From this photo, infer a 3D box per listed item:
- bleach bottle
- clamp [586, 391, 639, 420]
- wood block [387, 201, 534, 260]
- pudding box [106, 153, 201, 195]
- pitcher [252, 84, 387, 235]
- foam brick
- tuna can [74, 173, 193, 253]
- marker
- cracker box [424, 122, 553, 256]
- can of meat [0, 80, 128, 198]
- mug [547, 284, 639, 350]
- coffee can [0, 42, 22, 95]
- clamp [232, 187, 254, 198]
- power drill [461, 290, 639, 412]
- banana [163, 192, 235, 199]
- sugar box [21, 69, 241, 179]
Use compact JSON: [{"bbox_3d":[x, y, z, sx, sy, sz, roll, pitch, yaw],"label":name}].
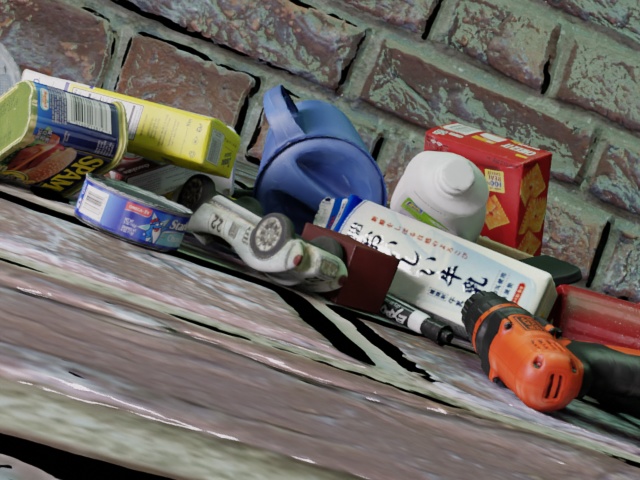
[{"bbox_3d":[0.119,-0.029,1.017,0.102,0.068,0.251,32,-9,4],"label":"bleach bottle"},{"bbox_3d":[0.251,0.126,0.884,0.172,0.039,0.120,20,1,21],"label":"clamp"},{"bbox_3d":[0.144,0.029,1.203,0.206,0.090,0.091,20,5,-7],"label":"wood block"},{"bbox_3d":[-0.178,-0.072,1.000,0.090,0.039,0.113,23,30,27],"label":"pudding box"},{"bbox_3d":[-0.009,-0.085,1.148,0.145,0.149,0.243,16,18,-8],"label":"pitcher"},{"bbox_3d":[0.019,0.024,0.918,0.051,0.053,0.078,18,5,-38],"label":"foam brick"},{"bbox_3d":[-0.143,-0.021,0.814,0.086,0.034,0.086,21,4,-2],"label":"tuna can"},{"bbox_3d":[0.069,0.062,0.908,0.020,0.020,0.121,17,6,-41],"label":"marker"},{"bbox_3d":[0.207,-0.028,1.385,0.071,0.214,0.164,-18,31,-38],"label":"cracker box"},{"bbox_3d":[-0.214,-0.079,0.835,0.083,0.057,0.102,13,-28,-42],"label":"can of meat"},{"bbox_3d":[0.247,0.094,0.995,0.081,0.093,0.117,16,-26,-1],"label":"mug"},{"bbox_3d":[-0.337,-0.147,0.976,0.102,0.103,0.140,19,5,-31],"label":"coffee can"},{"bbox_3d":[-0.083,-0.046,1.287,0.165,0.036,0.209,2,2,30],"label":"clamp"},{"bbox_3d":[0.210,0.088,0.817,0.187,0.057,0.184,7,14,-9],"label":"power drill"},{"bbox_3d":[-0.109,-0.032,1.079,0.197,0.037,0.070,17,7,-44],"label":"banana"},{"bbox_3d":[-0.166,-0.099,0.928,0.176,0.048,0.093,13,-3,11],"label":"sugar box"}]
